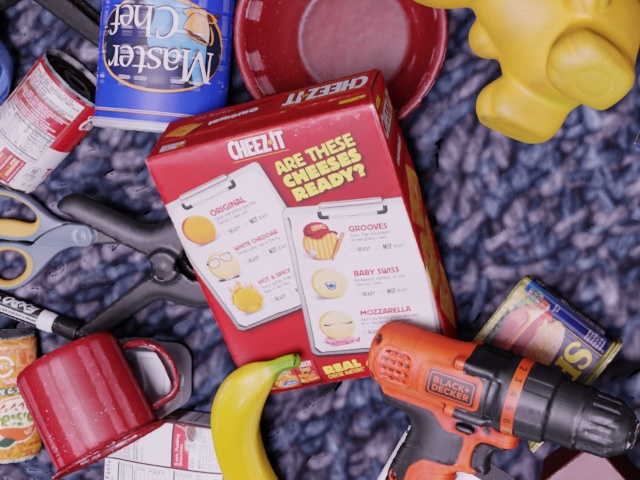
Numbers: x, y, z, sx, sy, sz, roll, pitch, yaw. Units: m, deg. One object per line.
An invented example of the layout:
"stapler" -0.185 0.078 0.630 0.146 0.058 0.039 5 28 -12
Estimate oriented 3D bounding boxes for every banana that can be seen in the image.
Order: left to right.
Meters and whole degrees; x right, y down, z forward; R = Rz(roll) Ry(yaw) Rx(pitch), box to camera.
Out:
"banana" -0.048 0.161 0.811 0.070 0.037 0.198 13 129 19

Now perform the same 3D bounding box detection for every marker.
"marker" -0.252 0.061 0.908 0.121 0.020 0.020 19 99 13

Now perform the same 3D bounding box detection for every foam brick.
"foam brick" 0.194 0.172 0.765 0.053 0.078 0.051 -42 82 14

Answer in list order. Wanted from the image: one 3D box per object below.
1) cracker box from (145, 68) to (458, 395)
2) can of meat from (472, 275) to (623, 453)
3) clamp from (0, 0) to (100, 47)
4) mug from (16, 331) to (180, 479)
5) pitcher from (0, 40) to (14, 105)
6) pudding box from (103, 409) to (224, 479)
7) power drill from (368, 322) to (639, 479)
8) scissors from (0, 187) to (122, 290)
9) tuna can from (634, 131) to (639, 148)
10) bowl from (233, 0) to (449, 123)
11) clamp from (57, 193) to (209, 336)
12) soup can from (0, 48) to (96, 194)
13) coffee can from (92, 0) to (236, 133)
"cracker box" -0.005 0.001 0.767 0.164 0.072 0.213 -12 119 16
"can of meat" 0.155 0.088 0.780 0.084 0.057 0.102 39 103 12
"clamp" -0.242 -0.224 0.872 0.210 0.036 0.164 -4 95 18
"mug" -0.162 0.115 0.796 0.117 0.093 0.081 -26 82 -15
"pitcher" -0.377 -0.130 0.865 0.243 0.144 0.149 -35 81 28
"pudding box" -0.122 0.186 0.873 0.114 0.039 0.090 5 97 17
"power drill" 0.108 0.162 0.728 0.185 0.057 0.188 18 107 24
"scissors" -0.208 0.012 0.894 0.202 0.016 0.096 17 105 8
"tuna can" 0.247 -0.096 0.724 0.034 0.086 0.086 26 101 14
"bowl" 0.019 -0.153 0.797 0.162 0.055 0.162 1 95 15
"clamp" -0.129 0.008 0.853 0.171 0.039 0.120 -13 110 9
"soup can" -0.226 -0.095 0.863 0.102 0.068 0.068 -44 83 15
"coffee can" -0.116 -0.152 0.810 0.103 0.102 0.140 7 96 15
